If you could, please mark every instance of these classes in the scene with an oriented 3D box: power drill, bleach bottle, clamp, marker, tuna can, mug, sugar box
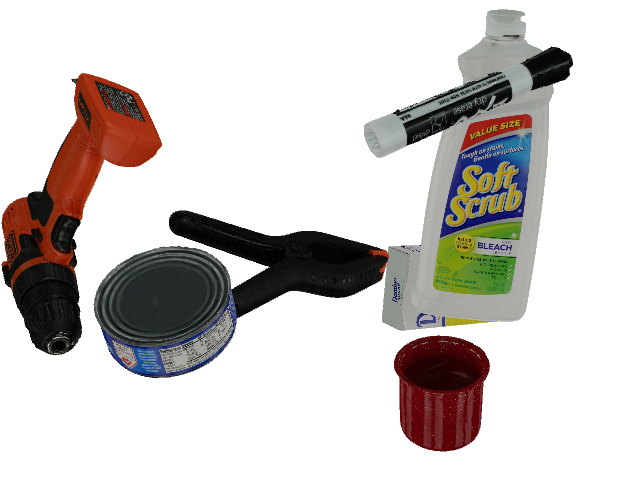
[{"bbox_3d":[-0.197,-0.025,0.856,0.057,0.188,0.184,18,26,-36],"label":"power drill"},{"bbox_3d":[0.132,-0.061,0.873,0.102,0.251,0.068,5,22,9],"label":"bleach bottle"},{"bbox_3d":[-0.027,0.026,0.998,0.209,0.036,0.165,5,29,-21],"label":"clamp"},{"bbox_3d":[0.079,-0.073,0.552,0.121,0.020,0.020,-24,7,-16],"label":"marker"},{"bbox_3d":[-0.096,0.044,0.670,0.086,0.034,0.086,-5,42,4],"label":"tuna can"},{"bbox_3d":[0.127,0.149,1.068,0.093,0.081,0.117,22,39,34],"label":"mug"},{"bbox_3d":[0.158,0.051,1.249,0.175,0.093,0.048,-4,14,-33],"label":"sugar box"}]
